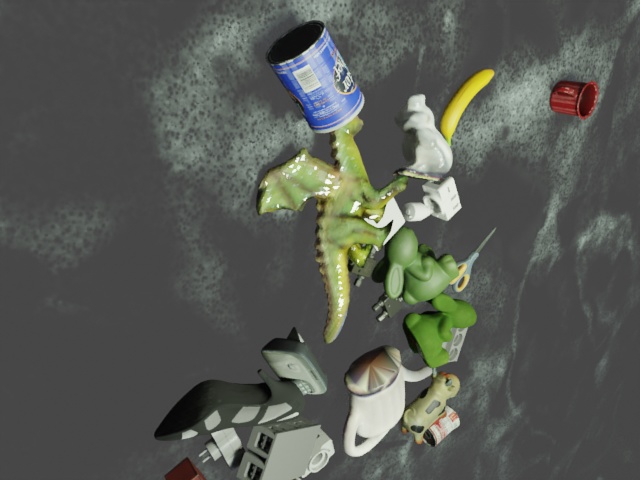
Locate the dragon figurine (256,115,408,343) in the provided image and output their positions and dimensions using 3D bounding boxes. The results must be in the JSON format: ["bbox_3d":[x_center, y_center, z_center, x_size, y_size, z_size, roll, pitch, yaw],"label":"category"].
[{"bbox_3d":[0.003,-0.045,0.897,0.242,0.122,0.412,24,84,-12],"label":"dragon figurine"}]

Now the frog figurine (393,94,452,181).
[{"bbox_3d":[0.201,-0.197,0.997,0.137,0.123,0.159,-5,106,-73],"label":"frog figurine"}]

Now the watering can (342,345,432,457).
[{"bbox_3d":[0.159,0.339,1.198,0.353,0.104,0.220,-35,128,-39],"label":"watering can"}]
